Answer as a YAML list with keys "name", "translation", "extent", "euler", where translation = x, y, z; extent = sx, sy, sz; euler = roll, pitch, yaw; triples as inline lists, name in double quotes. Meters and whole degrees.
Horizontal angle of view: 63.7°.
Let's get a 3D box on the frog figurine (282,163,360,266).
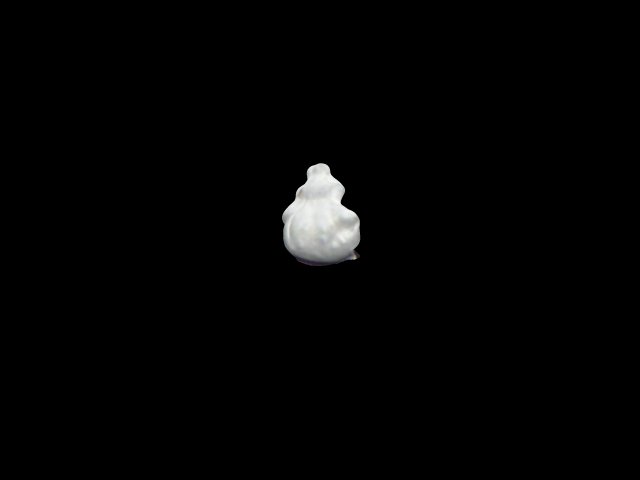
- name: "frog figurine"
  translation: [0.003, -0.043, 0.850]
  extent: [0.138, 0.157, 0.124]
  euler: [15, 24, 37]
